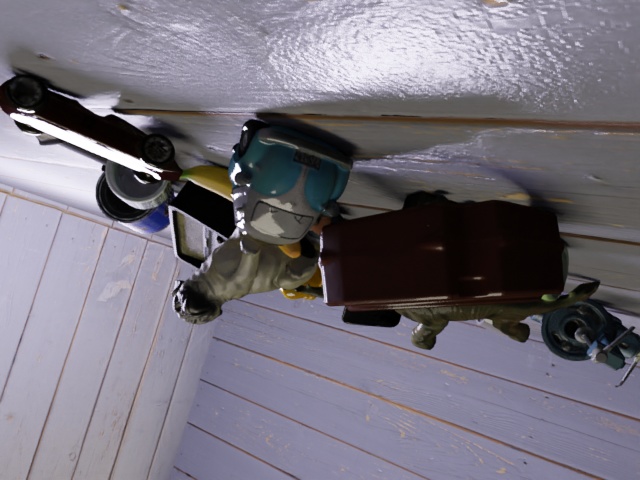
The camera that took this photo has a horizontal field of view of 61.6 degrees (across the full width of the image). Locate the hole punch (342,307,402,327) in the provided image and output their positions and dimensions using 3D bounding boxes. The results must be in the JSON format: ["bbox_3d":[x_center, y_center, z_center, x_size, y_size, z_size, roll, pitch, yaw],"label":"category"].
[{"bbox_3d":[0.098,0.089,0.974,0.142,0.092,0.115,9,138,-3],"label":"hole punch"}]

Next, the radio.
[{"bbox_3d":[-0.178,-0.005,0.914,0.131,0.073,0.229,30,156,2],"label":"radio"}]

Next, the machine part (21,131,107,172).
[{"bbox_3d":[-0.343,-0.136,0.754,0.084,0.039,0.138,-2,160,43],"label":"machine part"}]

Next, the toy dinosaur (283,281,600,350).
[{"bbox_3d":[0.175,0.082,0.823,0.472,0.105,0.198,-6,145,14],"label":"toy dinosaur"}]

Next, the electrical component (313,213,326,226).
[{"bbox_3d":[-0.030,-0.046,0.654,0.102,0.045,0.078,-11,123,26],"label":"electrical component"}]

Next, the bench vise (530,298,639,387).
[{"bbox_3d":[0.491,0.178,0.952,0.224,0.128,0.240,34,-166,8],"label":"bench vise"}]

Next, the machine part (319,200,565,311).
[{"bbox_3d":[0.115,0.024,0.526,0.202,0.087,0.201,-12,168,42],"label":"machine part"}]

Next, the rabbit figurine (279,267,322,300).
[{"bbox_3d":[-0.015,0.057,1.006,0.162,0.122,0.173,-29,-174,22],"label":"rabbit figurine"}]

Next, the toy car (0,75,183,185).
[{"bbox_3d":[-0.247,-0.120,0.595,0.202,0.053,0.089,22,161,-17],"label":"toy car"}]

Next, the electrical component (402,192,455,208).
[{"bbox_3d":[0.127,-0.032,0.589,0.063,0.021,0.094,17,172,-14],"label":"electrical component"}]

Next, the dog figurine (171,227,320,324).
[{"bbox_3d":[-0.107,0.059,0.794,0.172,0.190,0.121,27,-148,-23],"label":"dog figurine"}]

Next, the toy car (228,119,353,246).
[{"bbox_3d":[-0.045,-0.047,0.525,0.109,0.103,0.162,19,170,-22],"label":"toy car"}]

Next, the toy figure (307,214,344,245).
[{"bbox_3d":[-0.004,-0.030,0.751,0.064,0.058,0.154,2,167,22],"label":"toy figure"}]

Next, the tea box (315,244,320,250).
[{"bbox_3d":[-0.002,-0.003,0.887,0.169,0.068,0.098,16,179,-17],"label":"tea box"}]
